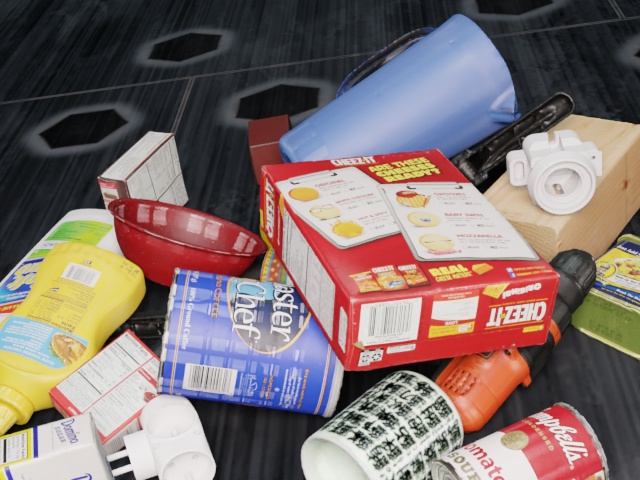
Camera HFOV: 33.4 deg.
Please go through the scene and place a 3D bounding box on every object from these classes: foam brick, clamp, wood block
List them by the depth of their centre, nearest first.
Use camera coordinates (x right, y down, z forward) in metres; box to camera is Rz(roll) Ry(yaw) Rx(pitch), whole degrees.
[{"bbox_3d":[-0.123,0.087,0.972,0.171,0.039,0.120,-19,37,-1],"label":"clamp"},{"bbox_3d":[0.228,-0.031,1.008,0.090,0.091,0.205,14,38,33],"label":"wood block"},{"bbox_3d":[0.138,-0.063,1.038,0.164,0.036,0.210,-37,2,-28],"label":"clamp"},{"bbox_3d":[-0.055,-0.108,1.262,0.051,0.053,0.078,-9,31,1],"label":"foam brick"}]

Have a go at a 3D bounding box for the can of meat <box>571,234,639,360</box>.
[{"bbox_3d":[0.266,0.048,0.898,0.083,0.057,0.102,-31,35,-27],"label":"can of meat"}]

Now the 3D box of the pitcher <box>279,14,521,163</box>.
[{"bbox_3d":[0.077,-0.129,1.140,0.243,0.145,0.149,-32,4,-4],"label":"pitcher"}]

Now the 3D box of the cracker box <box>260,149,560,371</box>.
[{"bbox_3d":[0.060,0.009,0.835,0.164,0.072,0.214,-6,31,-19],"label":"cracker box"}]

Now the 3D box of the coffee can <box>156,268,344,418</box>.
[{"bbox_3d":[-0.054,0.082,0.855,0.140,0.103,0.103,8,30,-5],"label":"coffee can"}]

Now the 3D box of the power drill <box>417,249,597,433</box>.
[{"bbox_3d":[0.115,0.057,0.893,0.184,0.057,0.188,-45,39,-20],"label":"power drill"}]

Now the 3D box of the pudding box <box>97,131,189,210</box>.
[{"bbox_3d":[-0.193,-0.056,1.182,0.039,0.090,0.113,4,34,22],"label":"pudding box"}]

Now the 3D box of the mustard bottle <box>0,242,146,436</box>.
[{"bbox_3d":[-0.237,0.090,0.942,0.096,0.058,0.191,18,52,12],"label":"mustard bottle"}]

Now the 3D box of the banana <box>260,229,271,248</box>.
[{"bbox_3d":[-0.021,0.004,1.085,0.069,0.037,0.198,-5,26,-30],"label":"banana"}]

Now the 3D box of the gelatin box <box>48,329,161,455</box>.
[{"bbox_3d":[-0.168,0.128,0.892,0.089,0.030,0.073,-38,60,-25],"label":"gelatin box"}]

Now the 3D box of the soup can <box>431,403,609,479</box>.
[{"bbox_3d":[0.136,0.163,0.734,0.102,0.068,0.069,-21,32,-15],"label":"soup can"}]

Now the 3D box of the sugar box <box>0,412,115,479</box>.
[{"bbox_3d":[-0.238,0.193,0.774,0.176,0.093,0.048,-16,31,-10],"label":"sugar box"}]

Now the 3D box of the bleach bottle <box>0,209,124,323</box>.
[{"bbox_3d":[-0.269,0.063,1.036,0.103,0.068,0.250,5,36,24],"label":"bleach bottle"}]

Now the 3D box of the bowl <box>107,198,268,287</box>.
[{"bbox_3d":[-0.135,0.010,1.049,0.162,0.055,0.162,16,12,-4],"label":"bowl"}]
